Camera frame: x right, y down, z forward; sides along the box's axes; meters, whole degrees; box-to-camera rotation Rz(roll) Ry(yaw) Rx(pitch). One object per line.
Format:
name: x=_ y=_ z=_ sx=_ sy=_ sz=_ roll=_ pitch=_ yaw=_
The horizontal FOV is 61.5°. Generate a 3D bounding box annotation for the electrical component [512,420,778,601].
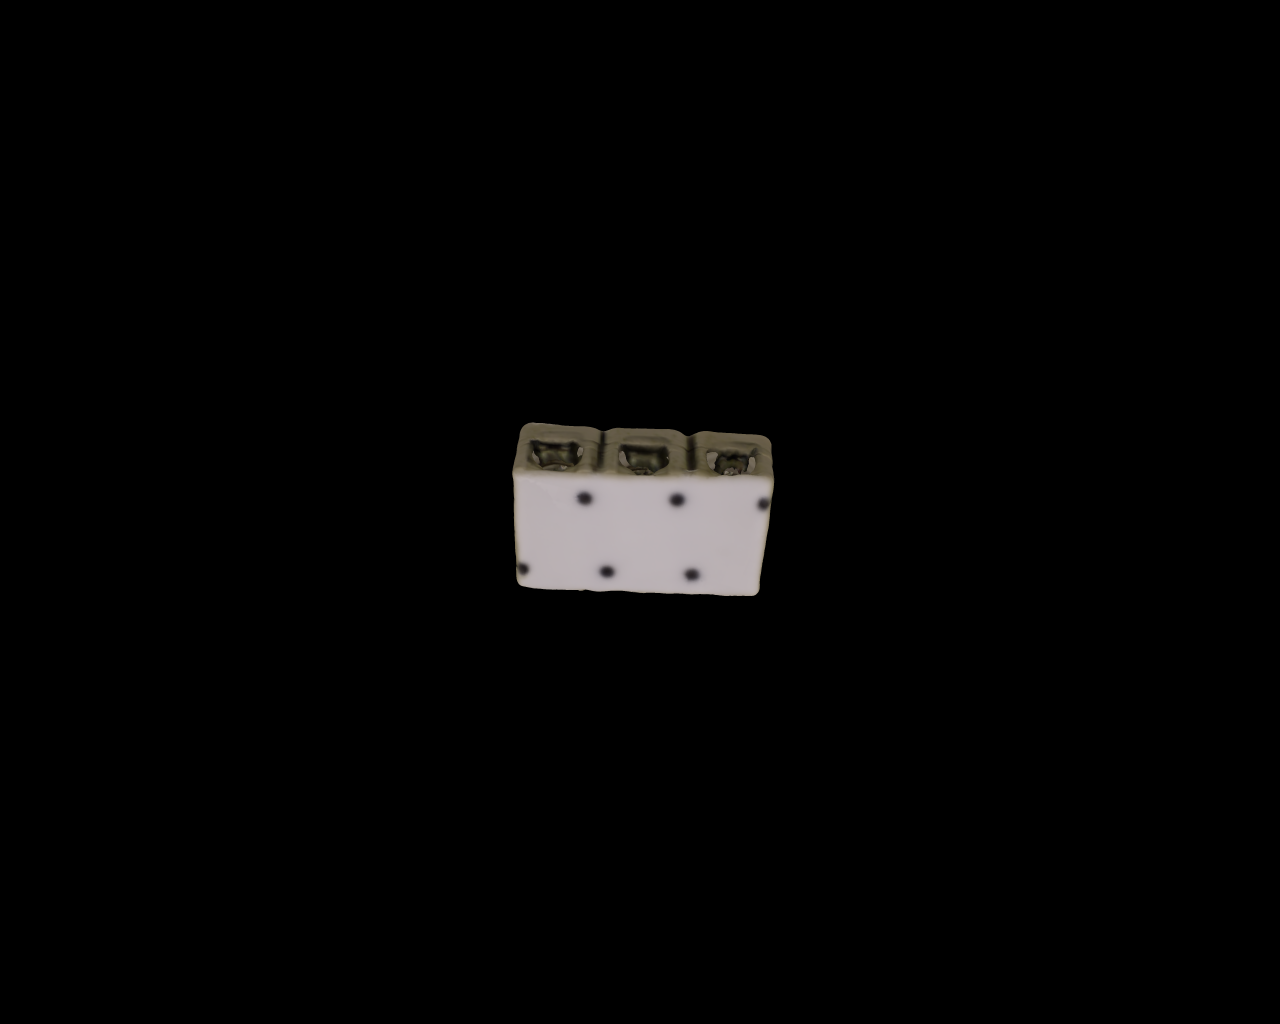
electrical component: x=0.001 y=-0.003 z=0.650 sx=0.150 sy=0.089 sz=0.062 roll=3 pitch=35 yaw=-2
